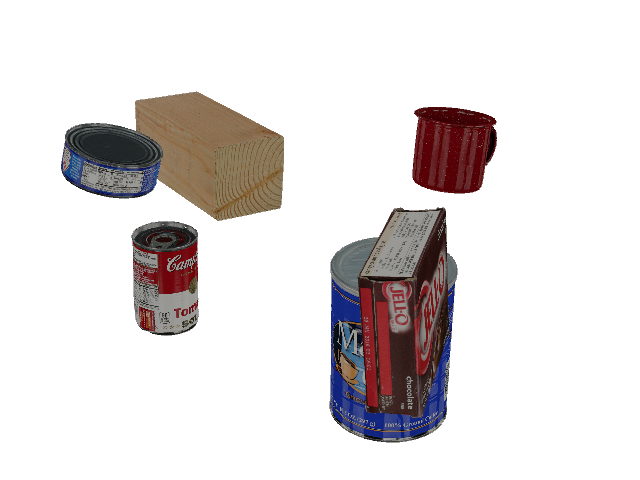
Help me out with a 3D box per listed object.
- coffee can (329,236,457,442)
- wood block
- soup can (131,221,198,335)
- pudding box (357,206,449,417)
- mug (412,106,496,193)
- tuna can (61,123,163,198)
[{"bbox_3d":[0.059,0.081,0.892,0.103,0.140,0.103,0,27,0],"label":"coffee can"},{"bbox_3d":[-0.136,-0.105,1.275,0.090,0.090,0.206,-13,28,-32],"label":"wood block"},{"bbox_3d":[-0.162,0.040,1.118,0.068,0.102,0.068,2,25,-1],"label":"soup can"},{"bbox_3d":[0.053,0.040,0.649,0.039,0.090,0.113,2,23,13],"label":"pudding box"},{"bbox_3d":[0.158,-0.104,1.225,0.117,0.081,0.093,-11,25,-40],"label":"mug"},{"bbox_3d":[-0.183,-0.070,0.938,0.086,0.034,0.086,13,26,-7],"label":"tuna can"}]
